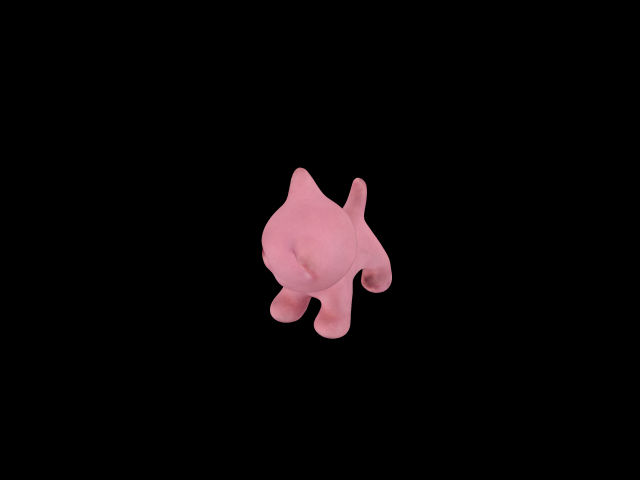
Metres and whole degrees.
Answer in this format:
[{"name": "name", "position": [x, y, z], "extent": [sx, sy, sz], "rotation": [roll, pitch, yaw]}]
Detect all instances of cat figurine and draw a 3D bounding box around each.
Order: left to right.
[{"name": "cat figurine", "position": [0.004, 0.001, 0.400], "extent": [0.067, 0.118, 0.128], "rotation": [17, 36, 25]}]
